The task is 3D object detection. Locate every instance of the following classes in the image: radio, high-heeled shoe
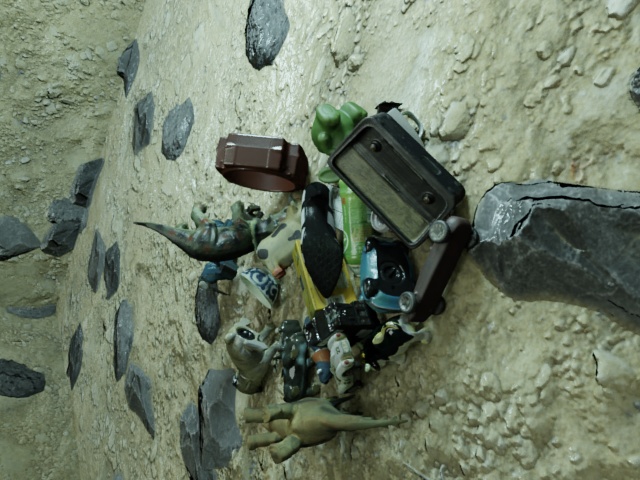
[{"bbox_3d":[0.137,-0.109,0.957,0.229,0.073,0.131,45,125,5],"label":"radio"},{"bbox_3d":[-0.002,-0.003,1.141,0.145,0.086,0.248,155,114,-84],"label":"high-heeled shoe"}]

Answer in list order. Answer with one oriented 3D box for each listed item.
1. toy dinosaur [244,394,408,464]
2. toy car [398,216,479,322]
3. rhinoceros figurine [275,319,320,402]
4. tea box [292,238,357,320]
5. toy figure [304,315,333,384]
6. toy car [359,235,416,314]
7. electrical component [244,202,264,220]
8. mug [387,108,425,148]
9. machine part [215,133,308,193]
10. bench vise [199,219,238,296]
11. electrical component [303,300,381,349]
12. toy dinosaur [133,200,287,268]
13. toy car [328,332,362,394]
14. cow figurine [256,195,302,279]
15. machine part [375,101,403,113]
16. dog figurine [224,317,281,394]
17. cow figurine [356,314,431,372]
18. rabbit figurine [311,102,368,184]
[{"bbox_3d":[-0.018,0.357,1.060,0.471,0.198,0.105,-22,76,60],"label":"toy dinosaur"},{"bbox_3d":[0.199,0.051,0.925,0.053,0.089,0.202,41,118,45],"label":"toy car"},{"bbox_3d":[-0.056,0.278,1.245,0.112,0.073,0.190,-31,61,59],"label":"rhinoceros figurine"},{"bbox_3d":[0.008,0.080,1.153,0.068,0.098,0.170,106,153,-57],"label":"tea box"},{"bbox_3d":[0.003,0.236,1.173,0.058,0.064,0.154,-35,55,27],"label":"toy figure"},{"bbox_3d":[0.118,0.076,1.020,0.103,0.109,0.162,118,151,-52],"label":"toy car"},{"bbox_3d":[-0.197,-0.058,1.508,0.078,0.045,0.102,39,121,17],"label":"electrical component"},{"bbox_3d":[0.156,-0.190,1.025,0.107,0.109,0.081,49,154,1],"label":"mug"},{"bbox_3d":[-0.136,-0.178,1.285,0.201,0.201,0.087,60,-142,-76],"label":"machine part"},{"bbox_3d":[-0.331,0.032,1.586,0.241,0.128,0.223,15,89,36],"label":"bench vise"},{"bbox_3d":[0.051,0.169,1.061,0.115,0.134,0.058,-42,52,39],"label":"electrical component"},{"bbox_3d":[-0.254,-0.002,1.352,0.192,0.405,0.131,-115,20,-49],"label":"toy dinosaur"},{"bbox_3d":[0.047,0.244,1.048,0.201,0.056,0.073,81,173,-58],"label":"toy car"},{"bbox_3d":[-0.067,-0.016,1.257,0.195,0.085,0.127,-42,82,3],"label":"cow figurine"},{"bbox_3d":[0.130,-0.216,1.082,0.039,0.084,0.139,102,179,-76],"label":"machine part"},{"bbox_3d":[-0.193,0.306,1.339,0.190,0.172,0.121,-61,31,16],"label":"dog figurine"},{"bbox_3d":[0.118,0.199,1.000,0.167,0.098,0.068,-50,54,37],"label":"cow figurine"},{"bbox_3d":[0.052,-0.187,1.143,0.170,0.121,0.159,54,131,25],"label":"rabbit figurine"}]
